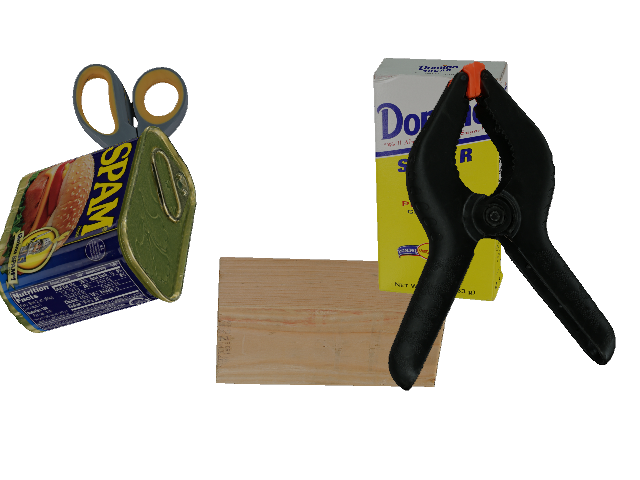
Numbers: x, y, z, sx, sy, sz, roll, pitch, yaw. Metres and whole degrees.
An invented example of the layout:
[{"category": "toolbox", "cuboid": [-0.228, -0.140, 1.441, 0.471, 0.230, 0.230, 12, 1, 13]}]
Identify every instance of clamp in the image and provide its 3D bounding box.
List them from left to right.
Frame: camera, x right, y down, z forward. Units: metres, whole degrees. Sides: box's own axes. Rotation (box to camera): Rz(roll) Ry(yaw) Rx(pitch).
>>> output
[{"category": "clamp", "cuboid": [0.078, -0.004, 0.559, 0.120, 0.171, 0.039, -15, -5, -14]}]

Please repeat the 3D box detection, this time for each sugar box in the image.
[{"category": "sugar box", "cuboid": [0.089, -0.044, 0.790, 0.093, 0.176, 0.048, 4, 29, 16]}]

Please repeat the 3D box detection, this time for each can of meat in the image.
[{"category": "can of meat", "cuboid": [-0.120, -0.005, 0.574, 0.084, 0.102, 0.057, -16, -48, 18]}]

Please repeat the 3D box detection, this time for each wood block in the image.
[{"category": "wood block", "cuboid": [0.005, 0.078, 1.013, 0.206, 0.090, 0.091, 2, 30, -6]}]

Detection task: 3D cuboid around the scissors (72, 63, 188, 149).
[{"category": "scissors", "cuboid": [-0.125, -0.056, 0.798, 0.096, 0.202, 0.016, -21, -24, -14]}]
